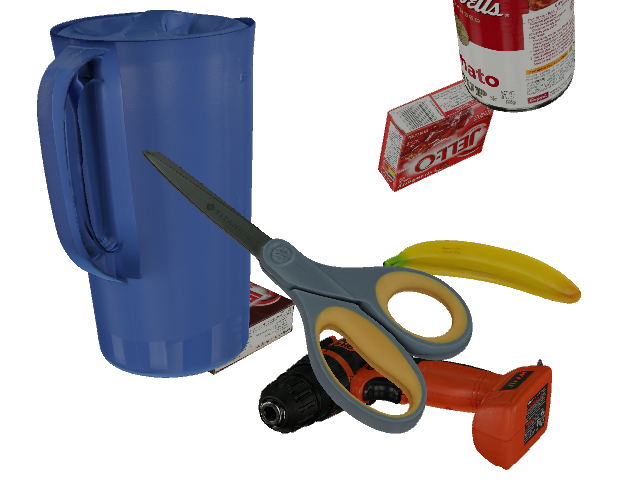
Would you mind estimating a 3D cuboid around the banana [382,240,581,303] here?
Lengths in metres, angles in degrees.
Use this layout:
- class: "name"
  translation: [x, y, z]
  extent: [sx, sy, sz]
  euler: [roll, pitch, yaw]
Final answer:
- class: "banana"
  translation: [0.166, 0.031, 1.091]
  extent: [0.198, 0.037, 0.069]
  euler: [8, 36, 11]

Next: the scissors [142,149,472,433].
- class: "scissors"
  translation: [-0.001, 0.008, 0.549]
  extent: [0.096, 0.202, 0.016]
  euler: [-26, -25, -25]

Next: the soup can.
- class: "soup can"
  translation: [0.109, -0.131, 0.602]
  extent: [0.068, 0.068, 0.102]
  euler: [0, -36, 14]

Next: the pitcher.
- class: "pitcher"
  translation: [-0.113, -0.031, 0.726]
  extent: [0.149, 0.243, 0.145]
  euler: [-7, 20, -16]

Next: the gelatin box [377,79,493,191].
- class: "gelatin box"
  translation: [0.092, -0.084, 0.839]
  extent: [0.089, 0.030, 0.073]
  euler: [-24, -28, -19]

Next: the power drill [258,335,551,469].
- class: "power drill"
  translation: [0.068, 0.117, 0.811]
  extent: [0.188, 0.057, 0.184]
  euler: [11, 18, 29]

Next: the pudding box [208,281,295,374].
- class: "pudding box"
  translation: [-0.093, 0.073, 0.991]
  extent: [0.090, 0.039, 0.113]
  euler: [21, 32, 33]
